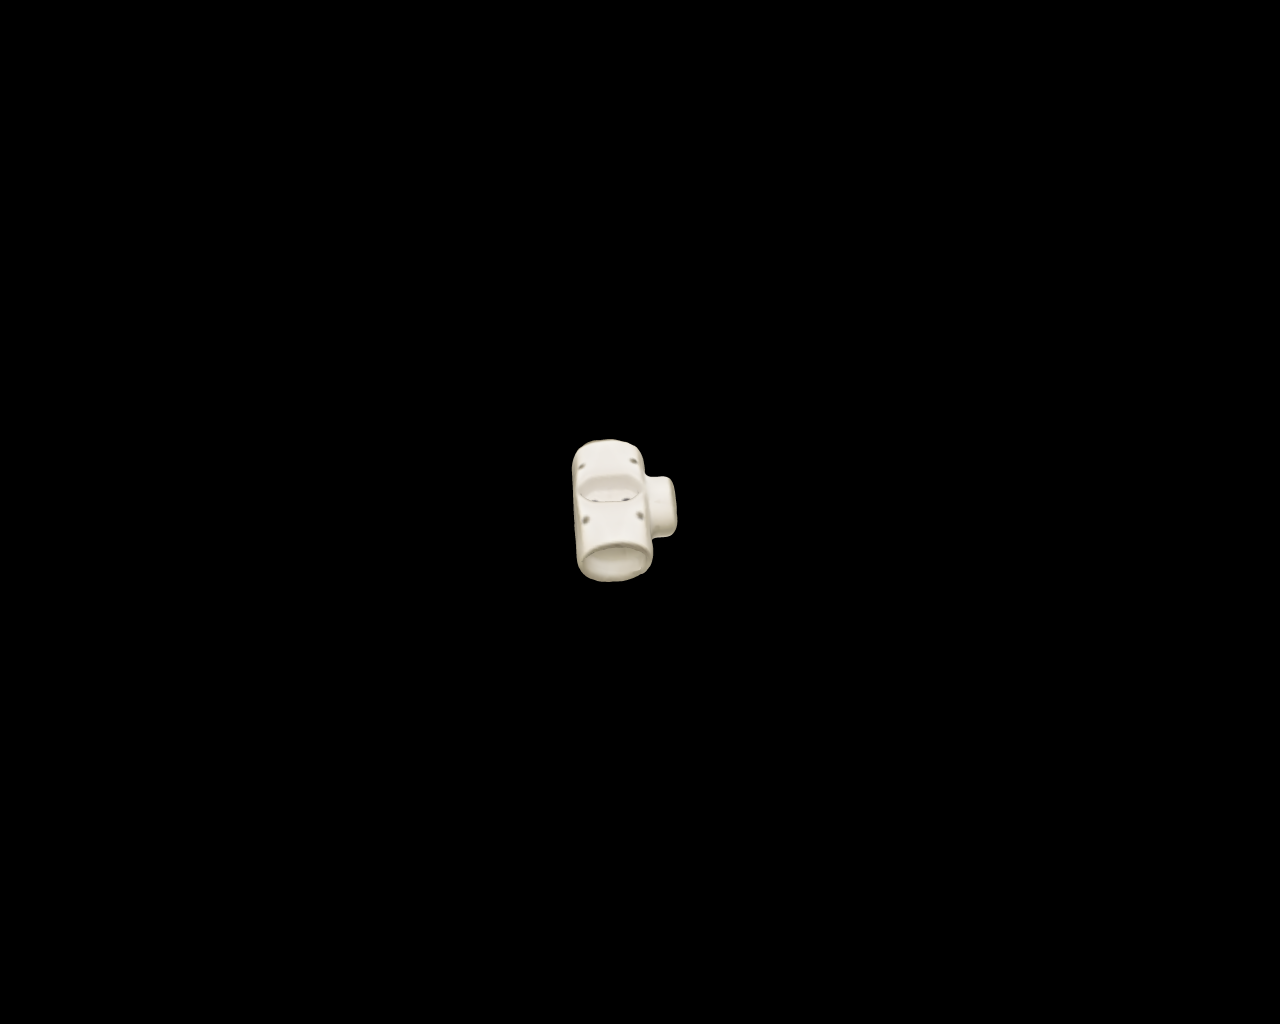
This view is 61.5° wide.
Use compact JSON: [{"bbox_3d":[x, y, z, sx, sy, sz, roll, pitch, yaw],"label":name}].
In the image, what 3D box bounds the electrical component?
[{"bbox_3d":[0.001,-0.003,0.650,0.079,0.077,0.043,-3,-36,-2],"label":"electrical component"}]
